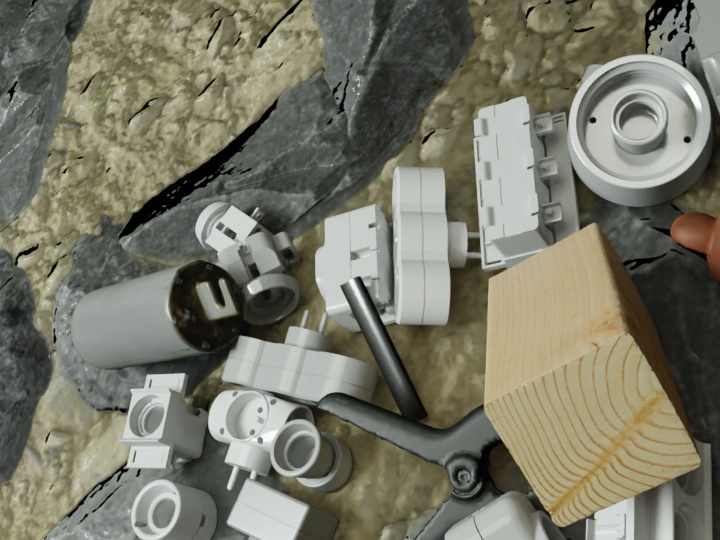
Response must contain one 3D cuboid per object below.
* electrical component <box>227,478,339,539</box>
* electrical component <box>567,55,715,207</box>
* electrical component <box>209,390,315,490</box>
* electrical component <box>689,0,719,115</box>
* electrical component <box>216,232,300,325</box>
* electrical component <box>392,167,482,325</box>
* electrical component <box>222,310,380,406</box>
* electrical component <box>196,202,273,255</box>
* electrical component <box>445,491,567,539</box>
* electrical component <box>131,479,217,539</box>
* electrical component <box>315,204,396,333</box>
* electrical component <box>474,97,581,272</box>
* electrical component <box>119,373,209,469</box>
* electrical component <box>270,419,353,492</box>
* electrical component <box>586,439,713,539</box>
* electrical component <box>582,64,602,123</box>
[{"bbox_3d":[-0.066,0.209,0.819,0.066,0.047,0.076,15,75,36],"label":"electrical component"},{"bbox_3d":[0.204,-0.104,0.784,0.108,0.060,0.108,-2,83,15],"label":"electrical component"},{"bbox_3d":[-0.086,0.141,0.867,0.077,0.044,0.079,7,70,34],"label":"electrical component"},{"bbox_3d":[0.270,-0.118,0.716,0.062,0.150,0.089,-22,57,19],"label":"electrical component"},{"bbox_3d":[-0.086,0.010,0.926,0.078,0.058,0.057,-26,55,-1],"label":"electrical component"},{"bbox_3d":[0.065,-0.020,0.855,0.074,0.052,0.138,1,60,-3],"label":"electrical component"},{"bbox_3d":[-0.045,0.068,0.870,0.138,0.052,0.073,8,76,35],"label":"electrical component"},{"bbox_3d":[-0.116,-0.032,0.975,0.055,0.048,0.066,34,87,31],"label":"electrical component"},{"bbox_3d":[0.107,0.196,0.699,0.059,0.054,0.095,-34,80,12],"label":"electrical component"},{"bbox_3d":[-0.152,0.200,0.875,0.055,0.047,0.055,-14,60,25],"label":"electrical component"},{"bbox_3d":[0.000,0.000,0.884,0.056,0.050,0.089,-15,59,24],"label":"electrical component"},{"bbox_3d":[0.124,-0.067,0.835,0.079,0.063,0.121,-14,60,25],"label":"electrical component"},{"bbox_3d":[-0.163,0.131,0.907,0.042,0.064,0.081,-4,65,29],"label":"electrical component"},{"bbox_3d":[-0.036,0.144,0.829,0.045,0.055,0.045,-14,59,25],"label":"electrical component"},{"bbox_3d":[0.181,0.166,0.675,0.063,0.079,0.121,-19,55,45],"label":"electrical component"},{"bbox_3d":[0.189,-0.132,0.845,0.040,0.040,0.046,20,83,37],"label":"electrical component"}]
